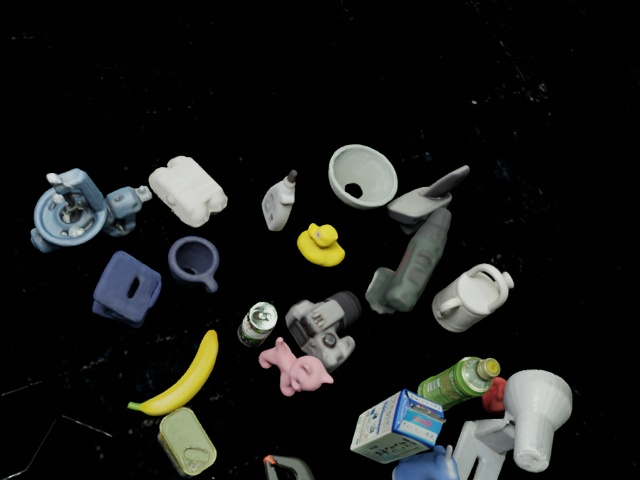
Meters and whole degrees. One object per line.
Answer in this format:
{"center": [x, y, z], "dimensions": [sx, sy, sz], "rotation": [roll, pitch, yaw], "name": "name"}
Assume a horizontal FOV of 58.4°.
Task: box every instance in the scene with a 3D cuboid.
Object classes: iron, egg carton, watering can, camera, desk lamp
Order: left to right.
{"center": [-0.267, -0.097, 1.158], "dimensions": [0.150, 0.069, 0.107], "rotation": [44, 56, 6], "name": "egg carton"}
{"center": [0.027, 0.164, 1.111], "dimensions": [0.137, 0.100, 0.143], "rotation": [-28, 75, -31], "name": "camera"}
{"center": [0.213, 0.484, 0.983], "dimensions": [0.119, 0.141, 0.258], "rotation": [2, 62, -20], "name": "iron"}
{"center": [0.329, 0.111, 1.204], "dimensions": [0.101, 0.194, 0.173], "rotation": [45, 56, 7], "name": "watering can"}
{"center": [0.361, 0.363, 1.065], "dimensions": [0.118, 0.213, 0.203], "rotation": [34, 56, 0], "name": "desk lamp"}

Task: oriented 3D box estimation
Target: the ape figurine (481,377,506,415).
{"center": [0.372, 0.318, 1.167], "dimensions": [0.076, 0.092, 0.078], "rotation": [47, 56, 8], "name": "ape figurine"}

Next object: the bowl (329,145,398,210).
{"center": [0.089, -0.132, 1.316], "dimensions": [0.168, 0.074, 0.167], "rotation": [10, 59, -17], "name": "bowl"}

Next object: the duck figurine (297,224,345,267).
{"center": [0.011, 0.004, 1.202], "dimensions": [0.104, 0.086, 0.077], "rotation": [32, 56, -2], "name": "duck figurine"}

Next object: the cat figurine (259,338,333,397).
{"center": [-0.041, 0.229, 1.038], "dimensions": [0.067, 0.117, 0.127], "rotation": [-36, 80, -33], "name": "cat figurine"}

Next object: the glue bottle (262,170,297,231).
{"center": [-0.076, -0.089, 1.167], "dimensions": [0.037, 0.173, 0.078], "rotation": [-6, 65, -24], "name": "glue bottle"}

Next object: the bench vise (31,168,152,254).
{"center": [-0.404, -0.075, 1.000], "dimensions": [0.121, 0.219, 0.208], "rotation": [44, 56, 6], "name": "bench vise"}

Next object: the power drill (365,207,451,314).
{"center": [0.176, 0.060, 1.163], "dimensions": [0.075, 0.208, 0.230], "rotation": [30, 56, -3], "name": "power drill"}

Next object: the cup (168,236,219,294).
{"center": [-0.232, 0.062, 1.068], "dimensions": [0.092, 0.095, 0.117], "rotation": [-31, 77, -32], "name": "cup"}

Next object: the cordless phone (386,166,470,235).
{"center": [0.248, -0.104, 1.297], "dimensions": [0.148, 0.185, 0.094], "rotation": [-30, 76, -32], "name": "cordless phone"}

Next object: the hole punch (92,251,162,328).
{"center": [-0.337, 0.087, 1.015], "dimensions": [0.101, 0.091, 0.109], "rotation": [22, 57, -9], "name": "hole punch"}
